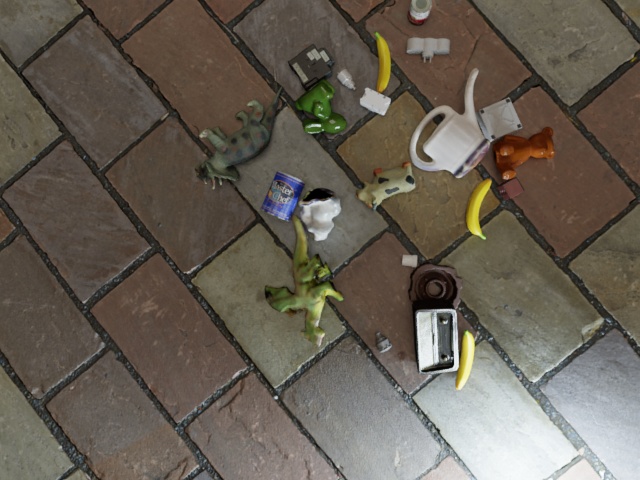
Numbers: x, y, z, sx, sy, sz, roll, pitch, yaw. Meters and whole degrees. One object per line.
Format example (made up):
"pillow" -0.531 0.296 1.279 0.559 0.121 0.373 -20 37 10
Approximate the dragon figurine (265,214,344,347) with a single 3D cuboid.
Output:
"dragon figurine" -0.074 0.145 1.666 0.241 0.122 0.412 -29 86 11

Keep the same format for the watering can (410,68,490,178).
"watering can" 0.443 -0.348 1.629 0.225 0.105 0.344 41 106 4

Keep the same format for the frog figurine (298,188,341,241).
"frog figurine" 0.005 -0.084 1.678 0.137 0.125 0.156 -20 124 -5
